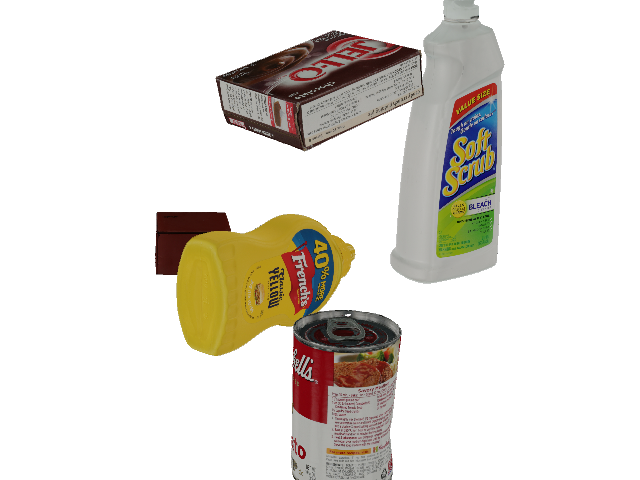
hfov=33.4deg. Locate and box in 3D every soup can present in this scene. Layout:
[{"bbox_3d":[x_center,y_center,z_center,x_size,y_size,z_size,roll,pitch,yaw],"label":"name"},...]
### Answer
[{"bbox_3d":[0.016,0.103,0.680,0.068,0.102,0.068,1,16,-1],"label":"soup can"}]

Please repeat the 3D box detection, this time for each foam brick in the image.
[{"bbox_3d":[-0.137,0.002,1.142,0.078,0.051,0.053,0,25,-10],"label":"foam brick"}]

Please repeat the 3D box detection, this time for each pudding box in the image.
[{"bbox_3d":[0.001,-0.105,0.727,0.113,0.039,0.090,-30,34,-30],"label":"pudding box"}]

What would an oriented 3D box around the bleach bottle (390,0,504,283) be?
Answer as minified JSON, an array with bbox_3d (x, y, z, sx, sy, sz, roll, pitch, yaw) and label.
[{"bbox_3d":[0.117,-0.093,0.967,0.102,0.251,0.068,-12,23,-27],"label":"bleach bottle"}]

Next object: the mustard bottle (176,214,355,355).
[{"bbox_3d":[-0.035,0.028,0.905,0.058,0.096,0.191,12,18,37],"label":"mustard bottle"}]
